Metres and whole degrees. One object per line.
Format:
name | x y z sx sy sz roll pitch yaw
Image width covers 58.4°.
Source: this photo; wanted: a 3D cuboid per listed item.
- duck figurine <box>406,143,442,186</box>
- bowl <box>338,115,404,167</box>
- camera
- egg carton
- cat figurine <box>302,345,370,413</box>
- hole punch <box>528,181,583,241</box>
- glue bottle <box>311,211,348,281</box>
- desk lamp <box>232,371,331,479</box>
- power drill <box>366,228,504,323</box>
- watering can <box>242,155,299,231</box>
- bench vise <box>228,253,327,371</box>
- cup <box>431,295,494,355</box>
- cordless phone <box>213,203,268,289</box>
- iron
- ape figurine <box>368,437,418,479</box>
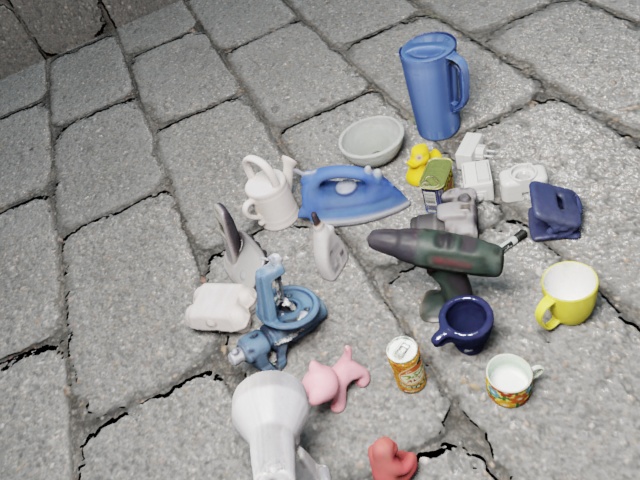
duck figurine | 0.241 -0.188 1.340 0.105 0.086 0.077 -39 47 -18
bowl | 0.134 -0.234 1.433 0.167 0.075 0.167 -11 45 11
camera | 0.257 -0.042 1.181 0.136 0.101 0.143 -5 46 17
egg carton | -0.206 0.145 1.198 0.150 0.069 0.107 -1 47 20
cat figurine | 0.019 0.238 0.988 0.067 0.118 0.128 26 61 38
hole punch | 0.464 -0.063 1.130 0.101 0.091 0.108 -4 46 17
glue bottle | 0.011 0.004 1.177 0.037 0.173 0.078 14 54 31
desk lamp | -0.051 0.330 0.856 0.118 0.214 0.203 -20 44 2
power drill | 0.210 0.061 1.022 0.229 0.209 0.075 1 48 21
watering can | -0.120 -0.127 1.339 0.100 0.194 0.173 3 49 24
bench vise | -0.083 0.140 1.047 0.121 0.220 0.208 12 53 30
cup | 0.246 0.164 0.990 0.118 0.095 0.091 -33 45 -12
cordless phone | -0.174 0.016 1.227 0.094 0.185 0.147 -36 46 -15
iron | 0.067 -0.120 1.299 0.257 0.142 0.118 -5 46 17
ape figurine | 0.105 0.335 0.880 0.077 0.092 0.076 24 60 37
